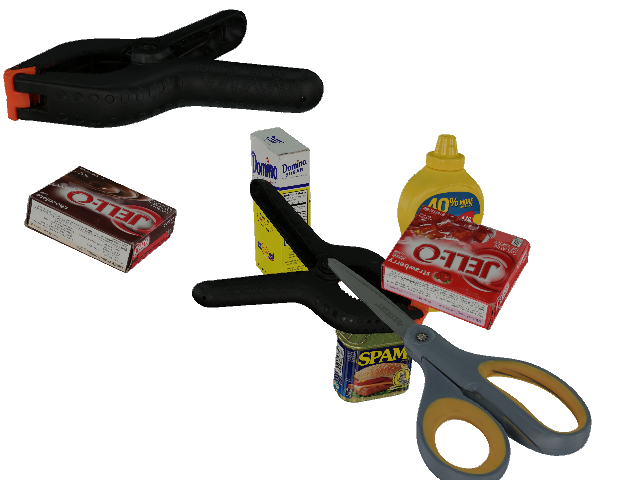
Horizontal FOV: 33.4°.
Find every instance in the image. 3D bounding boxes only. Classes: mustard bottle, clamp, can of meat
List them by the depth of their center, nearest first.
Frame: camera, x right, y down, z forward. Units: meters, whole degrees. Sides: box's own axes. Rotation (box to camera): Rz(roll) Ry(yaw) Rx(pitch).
[{"bbox_3d":[-0.095,-0.100,0.615,0.171,0.039,0.120,-5,27,-18],"label":"clamp"},{"bbox_3d":[-0.005,0.038,0.978,0.210,0.036,0.164,27,47,6],"label":"clamp"},{"bbox_3d":[0.130,-0.020,1.159,0.096,0.192,0.058,-4,19,-19],"label":"mustard bottle"},{"bbox_3d":[0.067,0.152,1.347,0.102,0.084,0.057,-6,27,-22],"label":"can of meat"}]

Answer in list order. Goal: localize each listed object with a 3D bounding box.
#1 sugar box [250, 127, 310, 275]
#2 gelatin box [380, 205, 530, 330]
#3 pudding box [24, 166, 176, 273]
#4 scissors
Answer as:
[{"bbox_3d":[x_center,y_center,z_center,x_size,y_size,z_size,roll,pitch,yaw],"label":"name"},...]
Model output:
[{"bbox_3d":[-0.047,-0.035,1.257,0.048,0.176,0.093,-14,26,-21],"label":"sugar box"},{"bbox_3d":[0.099,0.018,0.786,0.089,0.030,0.073,20,49,20],"label":"gelatin box"},{"bbox_3d":[-0.206,-0.021,1.003,0.113,0.039,0.090,22,27,10],"label":"pudding box"},{"bbox_3d":[0.049,0.070,0.584,0.202,0.016,0.096,26,48,36],"label":"scissors"}]
